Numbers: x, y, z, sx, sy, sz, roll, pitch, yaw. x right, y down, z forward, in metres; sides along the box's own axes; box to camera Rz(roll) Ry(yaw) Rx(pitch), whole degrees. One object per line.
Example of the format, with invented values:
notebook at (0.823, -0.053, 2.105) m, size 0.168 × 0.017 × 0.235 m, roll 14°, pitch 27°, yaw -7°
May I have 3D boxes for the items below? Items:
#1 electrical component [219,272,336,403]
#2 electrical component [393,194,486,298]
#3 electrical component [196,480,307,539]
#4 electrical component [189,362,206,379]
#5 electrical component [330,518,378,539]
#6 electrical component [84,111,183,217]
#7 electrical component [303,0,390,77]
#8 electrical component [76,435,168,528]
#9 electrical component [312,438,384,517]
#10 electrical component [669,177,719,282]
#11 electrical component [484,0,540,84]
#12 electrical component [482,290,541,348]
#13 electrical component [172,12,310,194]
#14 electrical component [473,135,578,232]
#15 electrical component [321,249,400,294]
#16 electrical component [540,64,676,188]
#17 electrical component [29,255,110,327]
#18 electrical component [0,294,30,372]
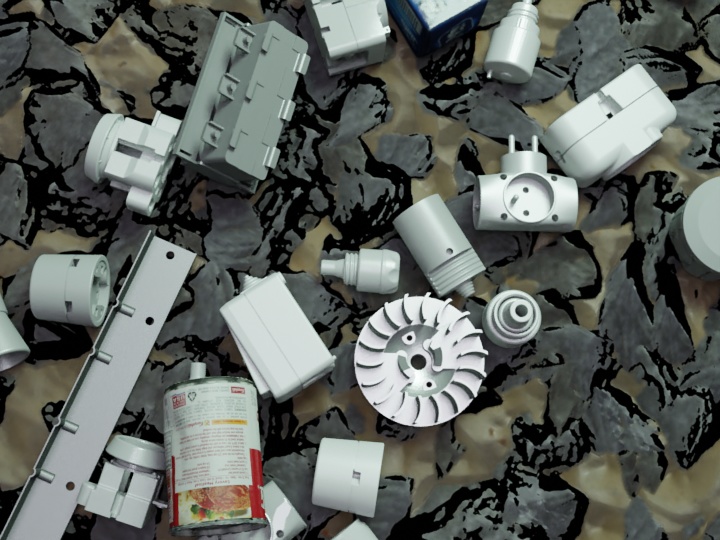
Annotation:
electrical component at (-0.069, 0.049, 0.819) m, size 0.061 × 0.061 × 0.096 m, roll -33°, pitch 82°, yaw -8°
electrical component at (0.065, -0.014, 0.847) m, size 0.043 × 0.043 × 0.081 m, roll -30°, pitch 82°, yaw -8°
electrical component at (-0.071, 0.210, 0.793) m, size 0.077 × 0.044 × 0.079 m, roll -37°, pitch 74°, yaw -9°
electrical component at (-0.125, 0.102, 0.820) m, size 0.035 × 0.035 × 0.061 m, roll 2°, pitch 76°, yaw -2°
electrical component at (0.000, 0.219, 0.797) m, size 0.045 × 0.045 × 0.055 m, roll -37°, pitch 82°, yaw -9°
electrical component at (-0.179, -0.089, 0.844) m, size 0.057 × 0.058 × 0.078 m, roll 19°, pitch 79°, yaw -2°
electrical component at (-0.012, -0.213, 0.879) m, size 0.056 × 0.050 × 0.089 m, roll -17°, pitch 80°, yaw -6°
electrical component at (-0.171, 0.156, 0.802) m, size 0.066 × 0.048 × 0.055 m, roll 18°, pitch 86°, yaw 1°
electrical component at (-0.009, 0.154, 0.805) m, size 0.047 × 0.055 × 0.055 m, roll 8°, pitch 79°, yaw 3°
electrical component at (0.290, -0.031, 0.857) m, size 0.080 × 0.051 × 0.080 m, roll 1°, pitch 79°, yaw -3°
electrical component at (0.129, -0.191, 0.886) m, size 0.040 × 0.040 × 0.078 m, roll 17°, pitch 78°, yaw 1°
electrical component at (0.119, 0.036, 0.830) m, size 0.043 × 0.062 × 0.043 m, roll 0°, pitch 79°, yaw -3°
electrical component at (-0.089, -0.131, 0.847) m, size 0.079 × 0.063 × 0.121 m, roll 26°, pitch 75°, yaw -39°
electrical component at (0.131, -0.070, 0.861) m, size 0.077 × 0.044 × 0.079 m, roll 1°, pitch 78°, yaw -2°
electrical component at (0.000, 0.000, 0.846) m, size 0.061 × 0.035 × 0.035 m, roll 4°, pitch 79°, yaw 1°
electrical component at (0.203, -0.112, 0.867) m, size 0.095 × 0.053 × 0.059 m, roll -35°, pitch 82°, yaw -8°
electrical component at (-0.222, 0.014, 0.823) m, size 0.047 × 0.055 × 0.055 m, roll 4°, pitch 79°, yaw 2°
electrical component at (-0.285, 0.042, 0.822) m, size 0.044 × 0.044 × 0.065 m, roll -25°, pitch 76°, yaw -7°
